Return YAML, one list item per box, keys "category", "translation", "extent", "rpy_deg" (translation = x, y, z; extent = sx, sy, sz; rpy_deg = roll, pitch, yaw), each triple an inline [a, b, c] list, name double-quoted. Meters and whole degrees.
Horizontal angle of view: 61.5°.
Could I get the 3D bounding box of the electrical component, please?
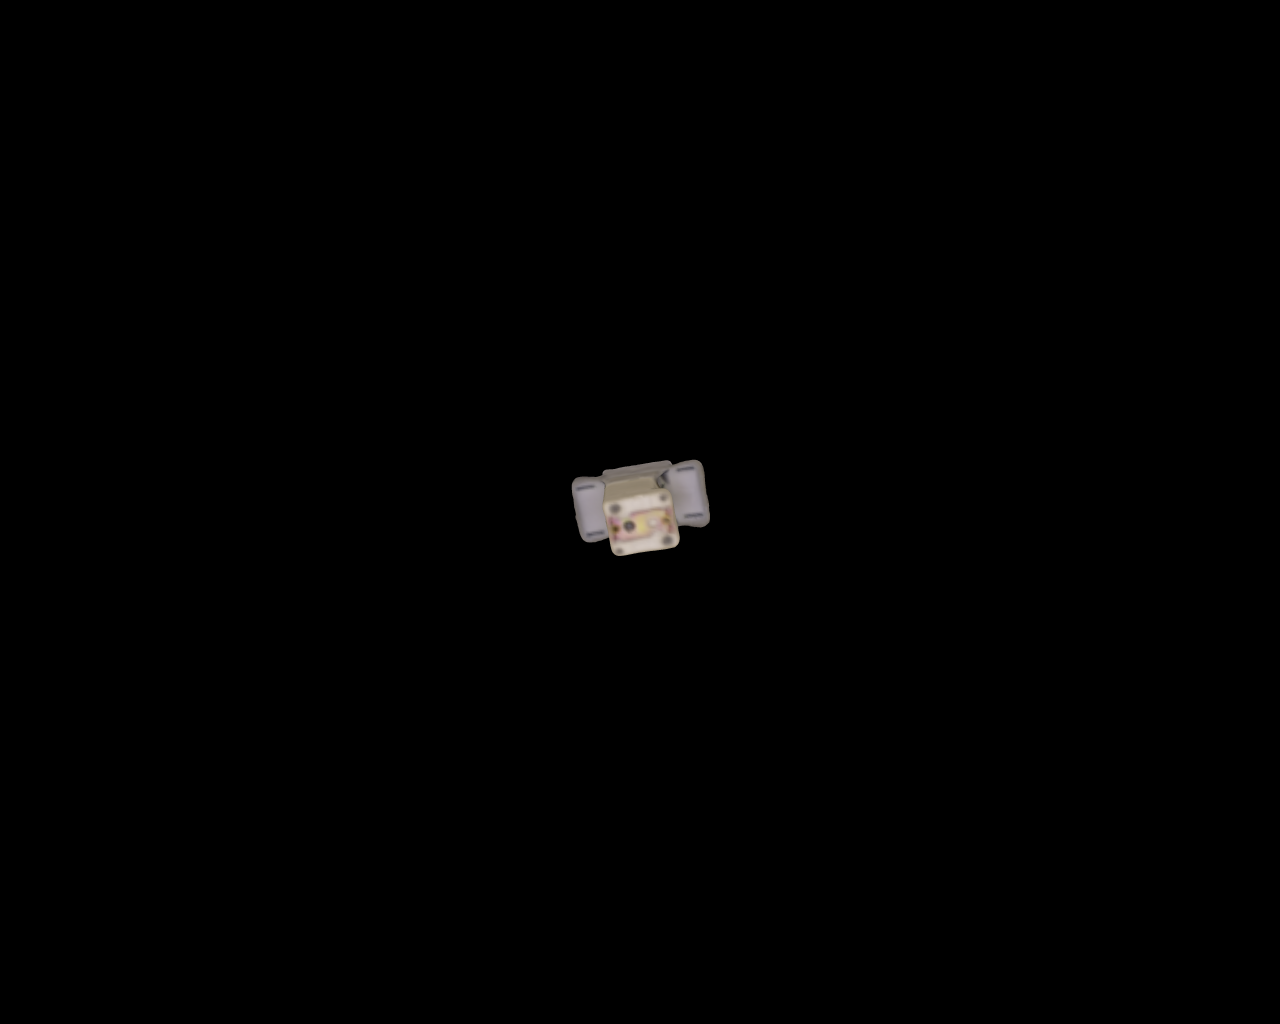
- category: "electrical component"
  translation: [0.001, -0.003, 0.650]
  extent: [0.081, 0.042, 0.064]
  rpy_deg: [-10, 20, 3]
